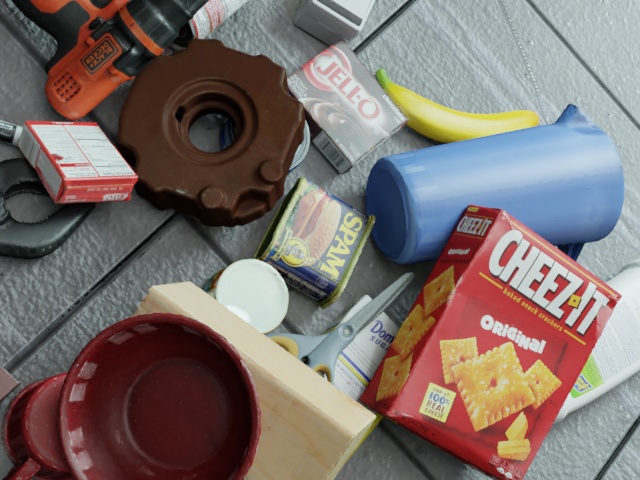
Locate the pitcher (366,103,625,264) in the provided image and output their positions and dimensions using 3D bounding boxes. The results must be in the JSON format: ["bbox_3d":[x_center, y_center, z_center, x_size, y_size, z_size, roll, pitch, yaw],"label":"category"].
[{"bbox_3d":[0.174,-0.036,1.086,0.242,0.145,0.149,-10,68,-21],"label":"pitcher"}]

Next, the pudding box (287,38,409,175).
[{"bbox_3d":[0.021,-0.136,1.087,0.090,0.039,0.113,-40,93,-27],"label":"pudding box"}]

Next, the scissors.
[{"bbox_3d":[0.003,0.082,0.990,0.096,0.016,0.201,32,62,3],"label":"scissors"}]

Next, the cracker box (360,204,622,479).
[{"bbox_3d":[0.162,0.100,0.993,0.164,0.072,0.213,33,84,-22],"label":"cracker box"}]

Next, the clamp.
[{"bbox_3d":[-0.287,-0.011,0.919,0.209,0.036,0.164,-7,71,-27],"label":"clamp"}]

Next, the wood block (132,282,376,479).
[{"bbox_3d":[-0.068,0.130,0.897,0.206,0.090,0.090,35,98,11],"label":"wood block"}]

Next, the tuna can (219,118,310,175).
[{"bbox_3d":[-0.054,-0.101,1.048,0.086,0.034,0.086,6,74,-22],"label":"tuna can"}]

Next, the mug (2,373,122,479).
[{"bbox_3d":[-0.218,0.162,0.879,0.093,0.082,0.117,47,64,-6],"label":"mug"}]

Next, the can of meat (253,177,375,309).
[{"bbox_3d":[-0.007,0.001,1.029,0.084,0.058,0.102,31,65,-10],"label":"can of meat"}]

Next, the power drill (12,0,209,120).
[{"bbox_3d":[-0.210,-0.230,0.956,0.184,0.057,0.188,-40,82,8],"label":"power drill"}]

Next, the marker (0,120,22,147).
[{"bbox_3d":[-0.316,-0.106,0.945,0.121,0.020,0.020,16,70,-19],"label":"marker"}]

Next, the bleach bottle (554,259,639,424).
[{"bbox_3d":[0.271,0.115,1.115,0.250,0.068,0.102,-26,88,-25],"label":"bleach bottle"}]

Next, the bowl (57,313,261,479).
[{"bbox_3d":[-0.118,0.137,0.829,0.162,0.055,0.162,-1,86,11],"label":"bowl"}]

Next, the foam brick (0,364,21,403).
[{"bbox_3d":[-0.293,0.130,0.872,0.051,0.053,0.078,47,64,-6],"label":"foam brick"}]

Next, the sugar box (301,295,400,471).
[{"bbox_3d":[0.015,0.145,1.006,0.093,0.048,0.176,47,61,-4],"label":"sugar box"}]

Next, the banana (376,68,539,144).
[{"bbox_3d":[0.151,-0.131,1.143,0.197,0.037,0.069,14,71,-19],"label":"banana"}]

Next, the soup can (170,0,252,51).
[{"bbox_3d":[-0.113,-0.239,1.041,0.068,0.069,0.102,48,63,-5],"label":"soup can"}]

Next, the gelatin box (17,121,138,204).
[{"bbox_3d":[-0.214,-0.068,0.940,0.073,0.030,0.089,-5,43,-42],"label":"gelatin box"}]
